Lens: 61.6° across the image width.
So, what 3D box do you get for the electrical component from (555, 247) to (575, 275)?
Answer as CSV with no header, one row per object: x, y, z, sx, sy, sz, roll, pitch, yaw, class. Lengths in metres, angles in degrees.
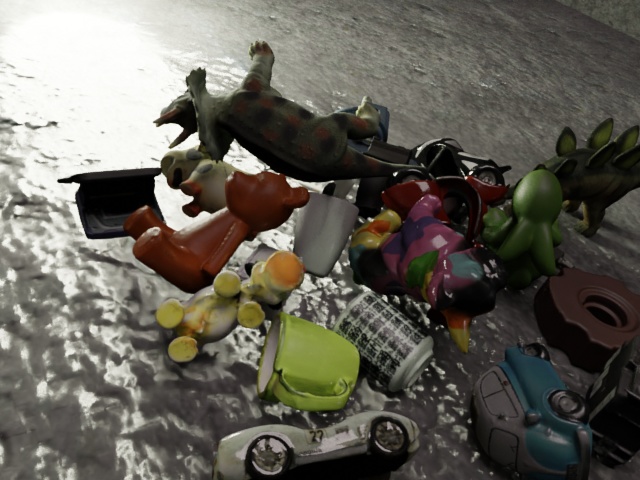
0.368,0.027,0.884,0.063,0.021,0.094,-21,51,-36,electrical component

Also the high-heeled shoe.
0.214,-0.124,0.942,0.145,0.086,0.249,-19,22,-36,high-heeled shoe

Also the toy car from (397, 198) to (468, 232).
0.161,-0.030,0.858,0.089,0.053,0.202,39,52,20,toy car

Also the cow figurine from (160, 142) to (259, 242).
-0.153,-0.088,0.808,0.195,0.085,0.127,22,45,12,cow figurine

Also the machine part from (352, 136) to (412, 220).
0.094,-0.096,0.854,0.084,0.039,0.139,24,73,3,machine part

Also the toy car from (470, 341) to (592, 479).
0.216,0.186,0.579,0.103,0.109,0.162,-8,32,-1,toy car

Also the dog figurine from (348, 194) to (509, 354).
0.121,0.045,0.650,0.192,0.108,0.219,-24,26,17,dog figurine

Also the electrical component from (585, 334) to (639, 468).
0.357,0.178,0.620,0.058,0.114,0.134,33,43,18,electrical component

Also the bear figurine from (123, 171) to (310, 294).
-0.121,-0.030,0.659,0.196,0.131,0.120,-44,35,0,bear figurine

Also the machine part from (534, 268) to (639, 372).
0.396,0.112,0.762,0.179,0.056,0.179,8,38,-7,machine part

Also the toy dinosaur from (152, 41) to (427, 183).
-0.043,-0.148,0.768,0.405,0.131,0.192,25,57,2,toy dinosaur

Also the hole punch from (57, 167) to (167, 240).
-0.277,-0.055,0.741,0.142,0.092,0.116,-12,14,-26,hole punch

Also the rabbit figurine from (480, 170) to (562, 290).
0.298,-0.019,0.790,0.121,0.170,0.159,13,49,15,rabbit figurine

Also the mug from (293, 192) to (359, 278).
-0.002,-0.002,0.746,0.081,0.109,0.107,19,81,-2,mug

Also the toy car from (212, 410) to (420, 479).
0.000,0.203,0.505,0.202,0.073,0.056,-2,40,-20,toy car

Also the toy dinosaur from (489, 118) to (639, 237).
0.489,-0.108,0.949,0.471,0.198,0.105,-9,47,-24,toy dinosaur

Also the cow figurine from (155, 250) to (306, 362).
-0.093,0.069,0.600,0.167,0.098,0.068,-27,87,-6,cow figurine

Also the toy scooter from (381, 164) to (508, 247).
0.184,-0.039,0.784,0.184,0.075,0.135,-4,76,3,toy scooter

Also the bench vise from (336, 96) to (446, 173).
0.098,-0.181,0.973,0.224,0.128,0.241,11,46,0,bench vise
